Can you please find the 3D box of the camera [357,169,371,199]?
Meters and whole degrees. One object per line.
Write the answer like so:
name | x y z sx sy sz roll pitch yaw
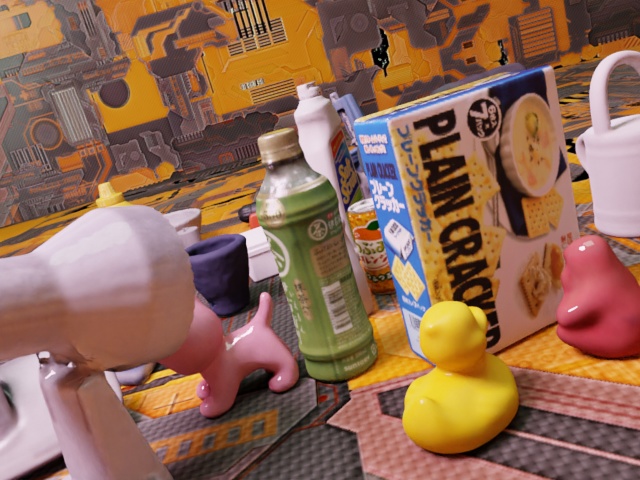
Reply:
camera | 0.058 -0.094 1.045 0.143 0.101 0.136 -19 15 -9

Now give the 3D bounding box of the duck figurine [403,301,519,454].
duck figurine | 0.092 0.087 0.399 0.077 0.086 0.105 -2 21 42

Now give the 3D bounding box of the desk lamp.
desk lamp | -0.171 0.098 0.387 0.117 0.214 0.204 -4 20 38

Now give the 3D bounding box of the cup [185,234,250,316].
cup | -0.140 0.053 0.741 0.117 0.095 0.091 -15 15 4

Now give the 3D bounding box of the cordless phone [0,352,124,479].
cordless phone | -0.272 0.109 0.504 0.148 0.185 0.093 -26 18 -32

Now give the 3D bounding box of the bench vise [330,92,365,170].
bench vise | 0.100 -0.197 1.140 0.206 0.220 0.122 -6 18 33

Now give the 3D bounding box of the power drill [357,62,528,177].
power drill | 0.169 -0.090 0.715 0.229 0.208 0.075 -18 15 -6

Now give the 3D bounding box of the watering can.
watering can | 0.349 -0.109 0.624 0.101 0.194 0.172 -27 19 -35

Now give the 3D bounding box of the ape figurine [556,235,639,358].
ape figurine | 0.211 0.039 0.437 0.078 0.092 0.076 -21 16 -16

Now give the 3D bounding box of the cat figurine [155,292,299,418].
cat figurine | -0.094 0.090 0.517 0.128 0.118 0.067 -20 16 -13

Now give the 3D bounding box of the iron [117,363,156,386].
iron | -0.272 0.077 0.702 0.119 0.141 0.257 -25 17 -28

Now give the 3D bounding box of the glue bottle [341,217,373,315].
glue bottle | 0.006 0.002 0.621 0.037 0.173 0.077 -28 19 -36

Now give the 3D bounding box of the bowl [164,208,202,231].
bowl | -0.307 -0.002 1.146 0.167 0.075 0.167 -15 15 4
